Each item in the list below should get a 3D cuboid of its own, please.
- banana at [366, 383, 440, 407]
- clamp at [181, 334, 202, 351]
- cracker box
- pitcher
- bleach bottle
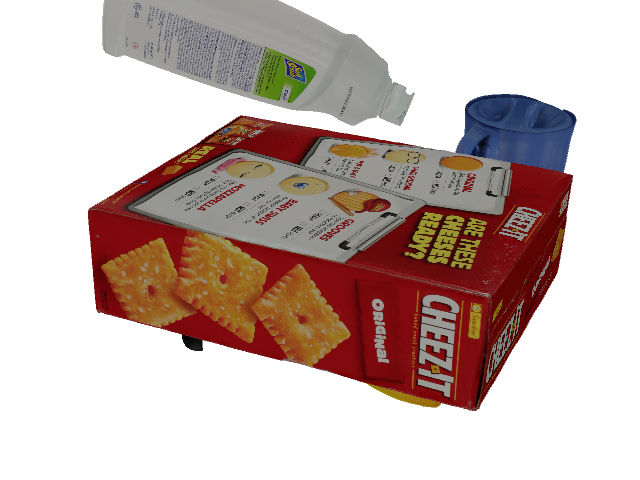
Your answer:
[{"bbox_3d":[0.036,0.072,0.832,0.069,0.037,0.198,-5,24,-11],"label":"banana"},{"bbox_3d":[-0.127,0.059,1.071,0.210,0.036,0.164,12,20,37],"label":"clamp"},{"bbox_3d":[0.010,0.002,0.578,0.214,0.072,0.164,13,28,22],"label":"cracker box"},{"bbox_3d":[0.227,-0.050,1.332,0.149,0.243,0.145,3,27,-1],"label":"pitcher"},{"bbox_3d":[-0.047,-0.149,0.857,0.251,0.068,0.103,23,-31,0],"label":"bleach bottle"}]
